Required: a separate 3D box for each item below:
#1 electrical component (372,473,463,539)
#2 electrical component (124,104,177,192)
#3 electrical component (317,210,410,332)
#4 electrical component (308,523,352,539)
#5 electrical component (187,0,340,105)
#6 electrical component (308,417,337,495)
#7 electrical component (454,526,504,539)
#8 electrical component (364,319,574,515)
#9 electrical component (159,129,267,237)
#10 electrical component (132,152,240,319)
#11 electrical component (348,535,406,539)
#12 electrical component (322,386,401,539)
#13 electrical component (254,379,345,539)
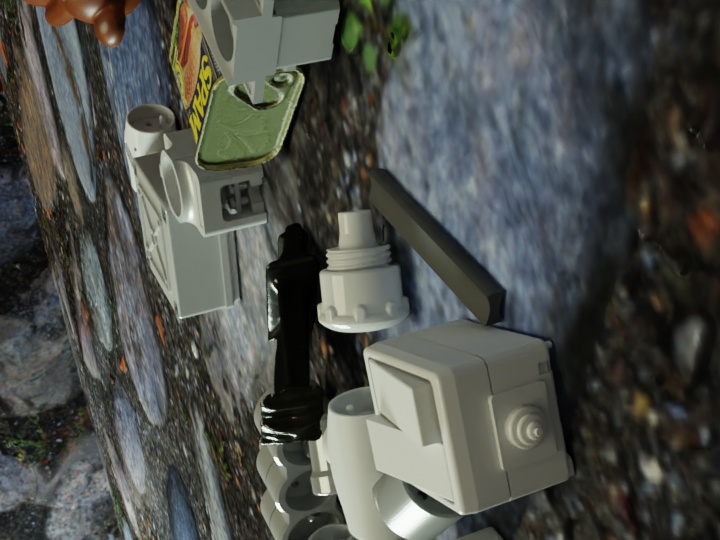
[{"bbox_3d":[0.032,0.116,0.554,0.081,0.043,0.043,116,135,-61],"label":"electrical component"},{"bbox_3d":[-0.183,-0.097,0.974,0.077,0.043,0.079,97,151,-45],"label":"electrical component"},{"bbox_3d":[0.000,0.000,0.560,0.048,0.048,0.062,-171,75,-68],"label":"electrical component"},{"bbox_3d":[-0.009,0.228,0.736,0.079,0.044,0.077,-126,29,-44],"label":"electrical component"},{"bbox_3d":[-0.060,-0.162,0.579,0.078,0.063,0.121,105,145,-53],"label":"electrical component"},{"bbox_3d":[-0.014,0.116,0.682,0.040,0.040,0.046,155,106,-70],"label":"electrical component"},{"bbox_3d":[0.042,0.173,0.518,0.047,0.077,0.065,-131,33,-51],"label":"electrical component"},{"bbox_3d":[0.044,0.062,0.460,0.096,0.061,0.061,-169,66,-68],"label":"electrical component"},{"bbox_3d":[-0.111,-0.067,0.789,0.089,0.056,0.050,-132,34,-52],"label":"electrical component"},{"bbox_3d":[-0.147,-0.033,0.906,0.108,0.056,0.108,-131,33,-51],"label":"electrical component"},{"bbox_3d":[0.029,0.187,0.610,0.079,0.044,0.077,158,97,-69],"label":"electrical component"},{"bbox_3d":[0.002,0.106,0.625,0.079,0.043,0.077,-154,53,-64],"label":"electrical component"},{"bbox_3d":[-0.048,0.131,0.762,0.073,0.052,0.138,-129,31,-49],"label":"electrical component"}]
